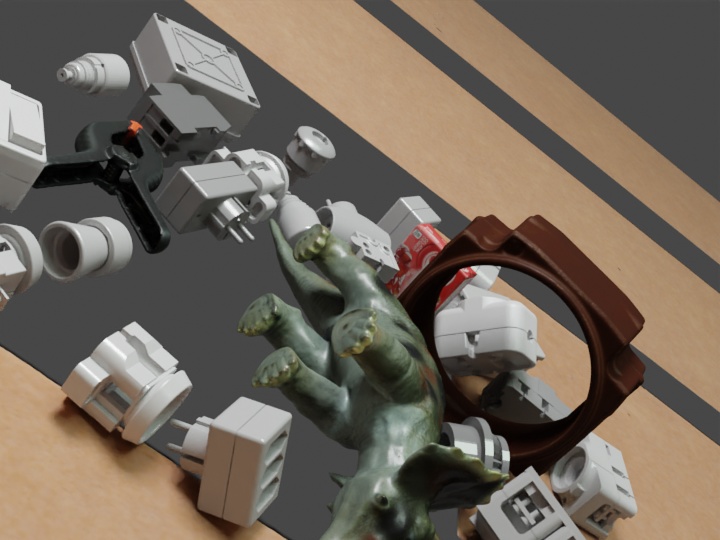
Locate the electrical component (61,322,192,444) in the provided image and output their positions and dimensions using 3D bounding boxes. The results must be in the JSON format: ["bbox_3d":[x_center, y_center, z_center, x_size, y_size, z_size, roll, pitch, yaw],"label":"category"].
[{"bbox_3d":[-0.148,0.076,0.700,0.057,0.058,0.078,41,24,5],"label":"electrical component"}]

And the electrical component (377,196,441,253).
[{"bbox_3d":[0.058,-0.029,1.156,0.076,0.065,0.047,49,26,15],"label":"electrical component"}]

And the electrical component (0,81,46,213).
[{"bbox_3d":[-0.273,-0.102,0.800,0.062,0.061,0.096,23,31,-35],"label":"electrical component"}]

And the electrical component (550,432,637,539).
[{"bbox_3d":[0.222,0.203,1.036,0.056,0.050,0.089,34,26,-18],"label":"electrical component"}]

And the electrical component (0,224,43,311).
[{"bbox_3d":[-0.243,-0.004,0.705,0.066,0.048,0.055,49,33,15],"label":"electrical component"}]

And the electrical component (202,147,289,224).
[{"bbox_3d":[-0.104,-0.082,1.019,0.078,0.058,0.057,47,28,11],"label":"electrical component"}]

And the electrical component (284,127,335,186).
[{"bbox_3d":[-0.060,-0.116,1.130,0.048,0.062,0.048,33,26,-18],"label":"electrical component"}]

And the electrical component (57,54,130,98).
[{"bbox_3d":[-0.247,-0.178,0.987,0.040,0.040,0.078,48,26,12],"label":"electrical component"}]

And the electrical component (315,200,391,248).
[{"bbox_3d":[-0.016,-0.043,1.095,0.077,0.044,0.079,22,31,-36],"label":"electrical component"}]

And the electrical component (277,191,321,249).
[{"bbox_3d":[-0.061,-0.047,1.042,0.040,0.040,0.078,19,33,-40],"label":"electrical component"}]

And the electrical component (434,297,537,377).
[{"bbox_3d":[0.121,0.064,1.039,0.054,0.095,0.059,37,51,-49],"label":"electrical component"}]

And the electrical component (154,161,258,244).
[{"bbox_3d":[-0.124,-0.052,0.951,0.075,0.047,0.083,47,26,12],"label":"electrical component"}]

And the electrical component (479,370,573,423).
[{"bbox_3d":[0.166,0.141,1.054,0.089,0.050,0.055,39,25,-6],"label":"electrical component"}]

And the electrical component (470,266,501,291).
[{"bbox_3d":[0.118,-0.001,1.211,0.059,0.053,0.095,41,25,-2],"label":"electrical component"}]

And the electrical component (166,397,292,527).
[{"bbox_3d":[-0.093,0.120,0.708,0.077,0.065,0.047,17,20,15],"label":"electrical component"}]

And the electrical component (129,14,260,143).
[{"bbox_3d":[-0.171,-0.196,1.106,0.109,0.056,0.108,19,33,-40],"label":"electrical component"}]

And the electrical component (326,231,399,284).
[{"bbox_3d":[0.000,0.000,1.037,0.066,0.055,0.048,23,31,-35],"label":"electrical component"}]

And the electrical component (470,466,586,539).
[{"bbox_3d":[0.155,0.239,0.837,0.150,0.062,0.089,54,-4,24],"label":"electrical component"}]

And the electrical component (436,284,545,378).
[{"bbox_3d":[0.134,0.067,1.130,0.100,0.048,0.099,18,34,-42],"label":"electrical component"}]

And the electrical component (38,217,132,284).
[{"bbox_3d":[-0.200,-0.015,0.785,0.045,0.045,0.055,49,25,14],"label":"electrical component"}]
